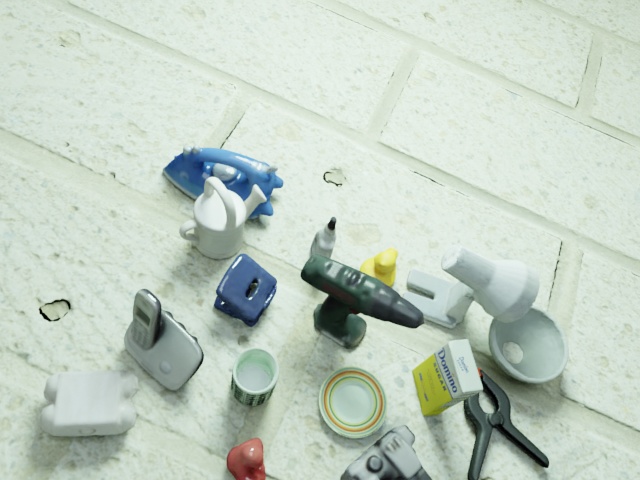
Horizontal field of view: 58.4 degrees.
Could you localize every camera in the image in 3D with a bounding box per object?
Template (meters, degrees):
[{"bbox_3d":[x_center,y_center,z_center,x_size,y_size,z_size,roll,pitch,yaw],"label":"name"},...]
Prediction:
[{"bbox_3d":[0.130,0.406,0.974,0.143,0.101,0.136,-32,72,-26],"label":"camera"}]

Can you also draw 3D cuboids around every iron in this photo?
[{"bbox_3d":[-0.204,-0.143,1.185,0.258,0.141,0.118,16,59,-3],"label":"iron"}]

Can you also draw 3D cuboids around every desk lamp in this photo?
[{"bbox_3d":[0.289,0.094,1.119,0.203,0.213,0.118,20,59,-1],"label":"desk lamp"}]

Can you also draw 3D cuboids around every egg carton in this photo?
[{"bbox_3d":[-0.381,0.272,0.954,0.150,0.069,0.107,0,61,-12],"label":"egg carton"}]

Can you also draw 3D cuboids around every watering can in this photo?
[{"bbox_3d":[-0.188,-0.055,1.108,0.101,0.194,0.173,35,60,9],"label":"watering can"}]

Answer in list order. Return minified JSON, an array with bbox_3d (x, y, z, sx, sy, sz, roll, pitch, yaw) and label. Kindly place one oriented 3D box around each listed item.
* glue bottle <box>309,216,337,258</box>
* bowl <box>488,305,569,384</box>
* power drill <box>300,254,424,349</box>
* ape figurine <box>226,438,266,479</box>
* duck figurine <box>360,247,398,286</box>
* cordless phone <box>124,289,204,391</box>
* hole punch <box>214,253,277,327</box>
[{"bbox_3d":[0.010,0.004,1.132,0.037,0.173,0.078,6,60,-8],"label":"glue bottle"},{"bbox_3d":[0.408,0.215,1.159,0.167,0.074,0.167,6,60,-9],"label":"bowl"},{"bbox_3d":[0.063,0.123,1.056,0.229,0.208,0.076,31,59,6],"label":"power drill"},{"bbox_3d":[-0.115,0.364,0.948,0.076,0.092,0.078,24,59,2],"label":"ape figurine"},{"bbox_3d":[0.126,0.058,1.178,0.077,0.086,0.105,36,60,9],"label":"duck figurine"},{"bbox_3d":[-0.266,0.165,0.972,0.147,0.185,0.094,38,60,10],"label":"cordless phone"},{"bbox_3d":[-0.138,0.094,1.096,0.101,0.091,0.109,27,59,4],"label":"hole punch"}]
